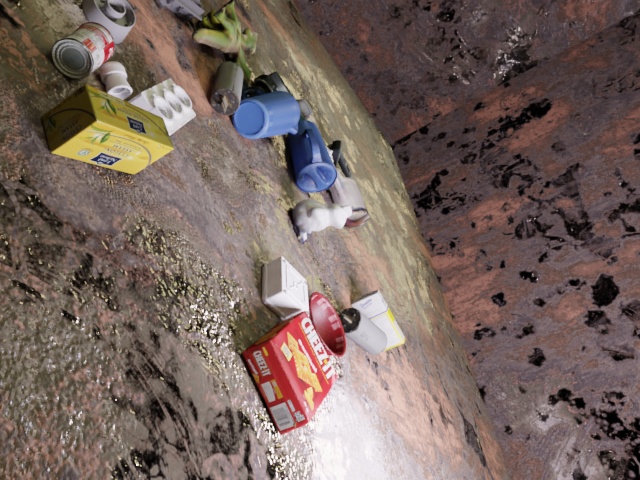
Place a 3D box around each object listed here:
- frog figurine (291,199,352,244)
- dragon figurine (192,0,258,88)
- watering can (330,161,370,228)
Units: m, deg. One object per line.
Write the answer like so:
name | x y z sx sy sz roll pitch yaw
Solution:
frog figurine | 0.004 -0.073 1.445 0.123 0.158 0.138 63 18 4
dragon figurine | -0.262 -0.563 1.526 0.420 0.121 0.238 -77 146 -50
watering can | 0.087 -0.166 1.855 0.228 0.103 0.344 70 11 18
